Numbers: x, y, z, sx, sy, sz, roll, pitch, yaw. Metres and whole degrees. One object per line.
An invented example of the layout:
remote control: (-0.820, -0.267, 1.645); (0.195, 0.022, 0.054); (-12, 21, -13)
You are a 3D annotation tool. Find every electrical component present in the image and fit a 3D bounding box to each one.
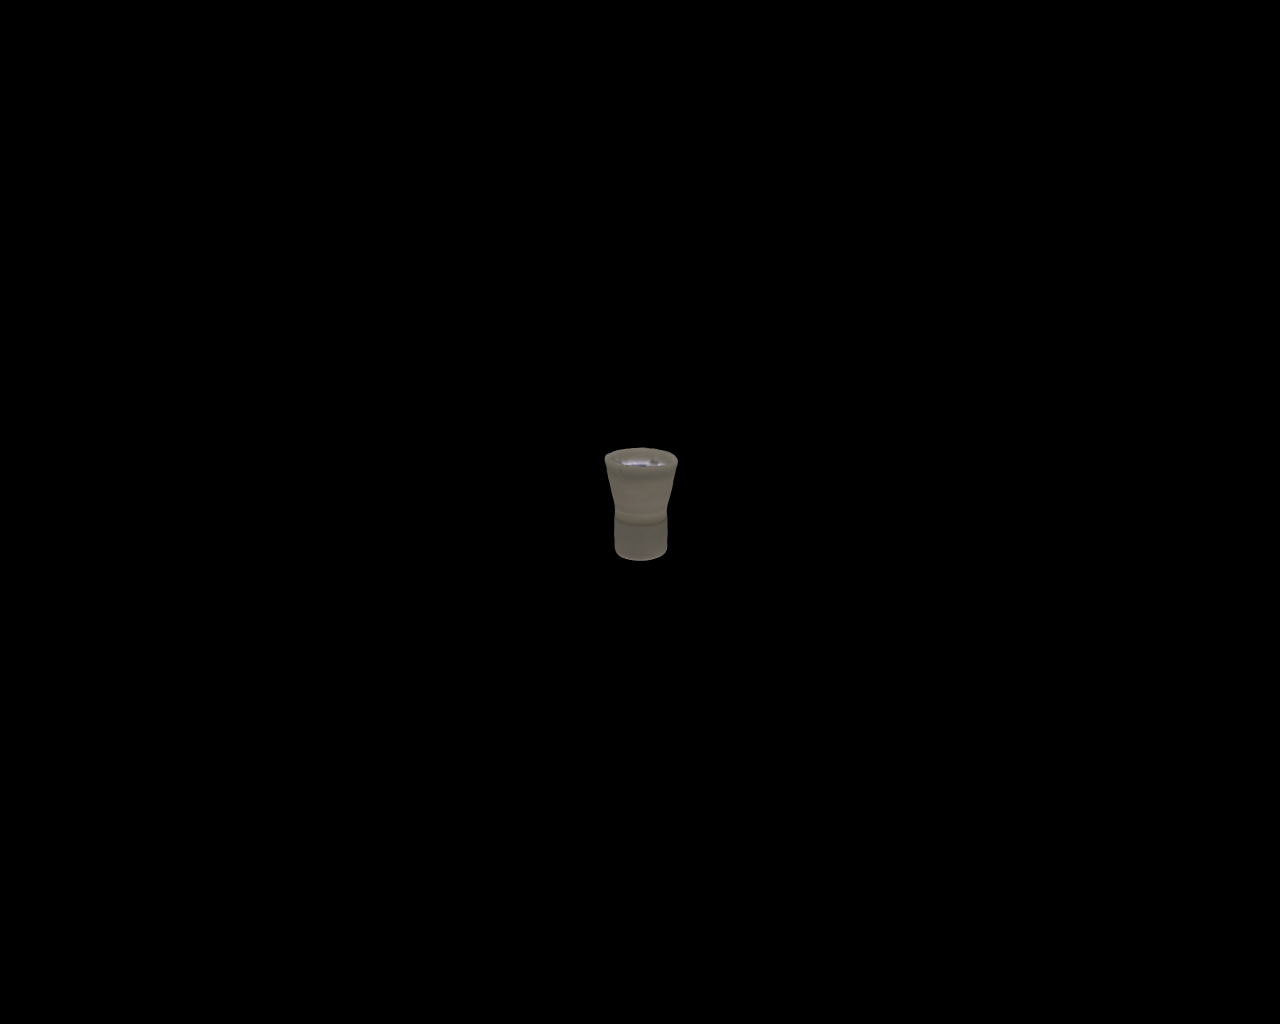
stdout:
electrical component: (0.001, -0.003, 0.650); (0.044, 0.065, 0.044); (0, 19, 0)
